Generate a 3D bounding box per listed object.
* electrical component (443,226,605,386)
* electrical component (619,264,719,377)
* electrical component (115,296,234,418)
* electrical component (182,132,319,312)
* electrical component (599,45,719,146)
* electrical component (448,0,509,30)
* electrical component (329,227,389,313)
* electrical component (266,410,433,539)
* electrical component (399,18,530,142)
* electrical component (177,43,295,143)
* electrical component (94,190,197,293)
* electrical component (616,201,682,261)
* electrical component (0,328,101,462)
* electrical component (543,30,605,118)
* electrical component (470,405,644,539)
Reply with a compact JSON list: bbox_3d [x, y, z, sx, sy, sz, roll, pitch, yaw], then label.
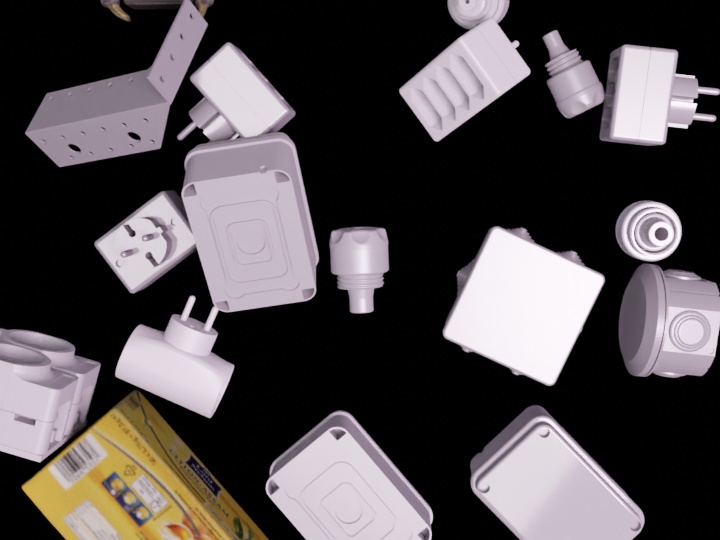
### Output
[{"bbox_3d":[0.117,0.024,0.783,0.100,0.048,0.099,25,96,0],"label":"electrical component"},{"bbox_3d":[0.218,0.037,0.765,0.051,0.080,0.080,6,96,-3],"label":"electrical component"},{"bbox_3d":[-0.130,0.059,0.800,0.077,0.044,0.079,24,96,0],"label":"electrical component"},{"bbox_3d":[-0.076,-0.034,0.760,0.078,0.057,0.113,-8,125,3],"label":"electrical component"},{"bbox_3d":[0.216,-0.121,0.765,0.077,0.047,0.065,7,96,2],"label":"electrical component"},{"bbox_3d":[0.081,-0.188,0.753,0.040,0.078,0.040,4,105,14],"label":"electrical component"},{"bbox_3d":[0.000,0.000,0.789,0.043,0.043,0.062,-2,97,3],"label":"electrical component"},{"bbox_3d":[-0.007,0.170,0.798,0.078,0.057,0.113,-40,93,5],"label":"electrical component"},{"bbox_3d":[0.084,-0.141,0.761,0.076,0.083,0.047,-38,94,-33],"label":"electrical component"},{"bbox_3d":[-0.098,-0.113,0.780,0.077,0.047,0.065,-41,92,6],"label":"electrical component"},{"bbox_3d":[-0.154,-0.020,0.777,0.066,0.076,0.047,-36,93,5],"label":"electrical component"},{"bbox_3d":[0.208,-0.027,0.767,0.043,0.062,0.043,0,95,3],"label":"electrical component"},{"bbox_3d":[-0.295,0.071,0.778,0.186,0.105,0.060,16,96,1],"label":"electrical component"},{"bbox_3d":[0.149,-0.142,0.772,0.035,0.035,0.061,-26,92,5],"label":"electrical component"},{"bbox_3d":[0.143,0.165,0.791,0.078,0.057,0.113,-44,92,6],"label":"electrical component"}]
